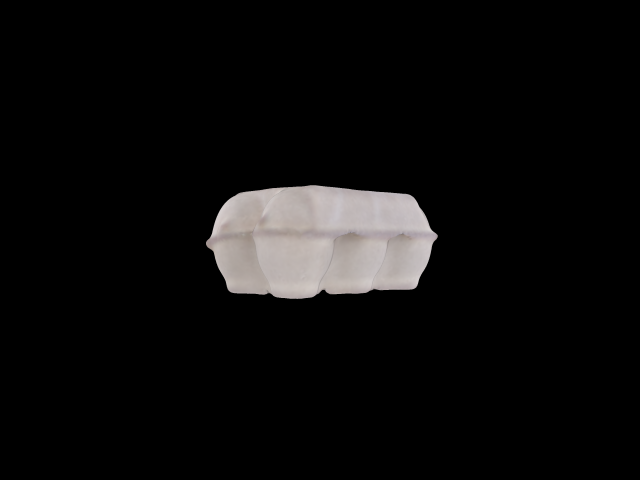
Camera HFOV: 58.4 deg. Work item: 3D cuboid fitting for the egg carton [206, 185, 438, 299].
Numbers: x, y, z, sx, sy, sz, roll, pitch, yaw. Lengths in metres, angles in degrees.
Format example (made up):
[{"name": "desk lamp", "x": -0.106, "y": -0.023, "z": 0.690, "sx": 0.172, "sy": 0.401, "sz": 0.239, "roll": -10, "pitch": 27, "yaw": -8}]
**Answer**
[{"name": "egg carton", "x": 0.004, "y": 0.001, "z": 0.400, "sx": 0.151, "sy": 0.069, "sz": 0.107, "roll": 0, "pitch": 0, "yaw": -43}]
